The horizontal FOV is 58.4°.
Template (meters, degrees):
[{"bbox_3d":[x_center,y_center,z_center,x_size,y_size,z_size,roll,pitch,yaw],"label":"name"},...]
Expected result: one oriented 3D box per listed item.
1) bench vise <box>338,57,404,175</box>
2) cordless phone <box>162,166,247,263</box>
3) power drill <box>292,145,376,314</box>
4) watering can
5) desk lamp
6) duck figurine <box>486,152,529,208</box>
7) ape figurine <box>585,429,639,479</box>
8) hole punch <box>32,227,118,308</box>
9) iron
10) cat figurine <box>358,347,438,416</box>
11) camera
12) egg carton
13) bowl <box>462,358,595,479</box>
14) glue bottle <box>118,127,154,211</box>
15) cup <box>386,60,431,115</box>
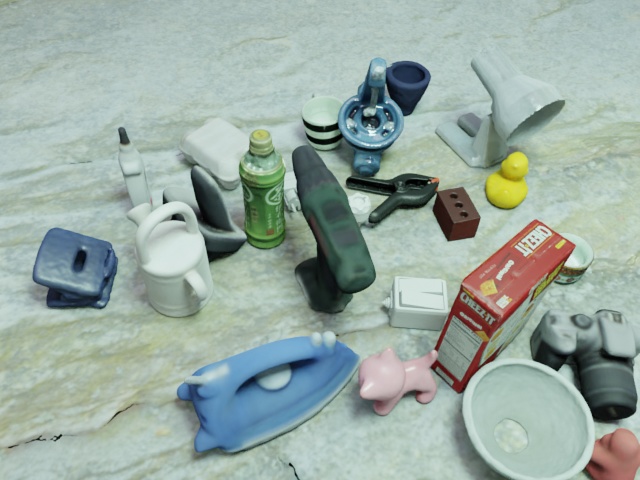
[{"bbox_3d":[0.085,-0.258,1.055,0.121,0.220,0.207,-9,52,-11],"label":"bench vise"},{"bbox_3d":[-0.190,-0.065,0.905,0.147,0.185,0.094,37,58,24],"label":"cordless phone"},{"bbox_3d":[0.008,0.003,0.847,0.076,0.208,0.229,-17,54,-16],"label":"power drill"},{"bbox_3d":[-0.221,0.017,0.831,0.172,0.194,0.101,23,53,15],"label":"watering can"},{"bbox_3d":[0.325,-0.235,1.055,0.118,0.214,0.202,-24,56,-21],"label":"desk lamp"},{"bbox_3d":[0.348,-0.116,1.043,0.077,0.086,0.105,21,53,14],"label":"duck figurine"},{"bbox_3d":[0.376,0.270,0.728,0.077,0.092,0.076,8,51,3],"label":"ape figurine"},{"bbox_3d":[-0.367,0.040,0.870,0.101,0.091,0.108,0,51,-3],"label":"hole punch"},{"bbox_3d":[-0.056,0.171,0.750,0.259,0.141,0.118,-19,55,-18],"label":"iron"},{"bbox_3d":[0.101,0.180,0.767,0.128,0.118,0.067,-15,53,-15],"label":"cat figurine"},{"bbox_3d":[0.385,0.171,0.803,0.143,0.101,0.137,8,51,3],"label":"camera"},{"bbox_3d":[-0.181,-0.162,1.059,0.150,0.069,0.107,34,57,22],"label":"egg carton"},{"bbox_3d":[0.263,0.245,0.752,0.167,0.075,0.167,2,51,-2],"label":"bowl"},{"bbox_3d":[-0.309,-0.116,0.947,0.037,0.173,0.078,-13,53,-13],"label":"glue bottle"},{"bbox_3d":[0.163,-0.310,1.183,0.117,0.095,0.092,16,52,9],"label":"cup"}]
